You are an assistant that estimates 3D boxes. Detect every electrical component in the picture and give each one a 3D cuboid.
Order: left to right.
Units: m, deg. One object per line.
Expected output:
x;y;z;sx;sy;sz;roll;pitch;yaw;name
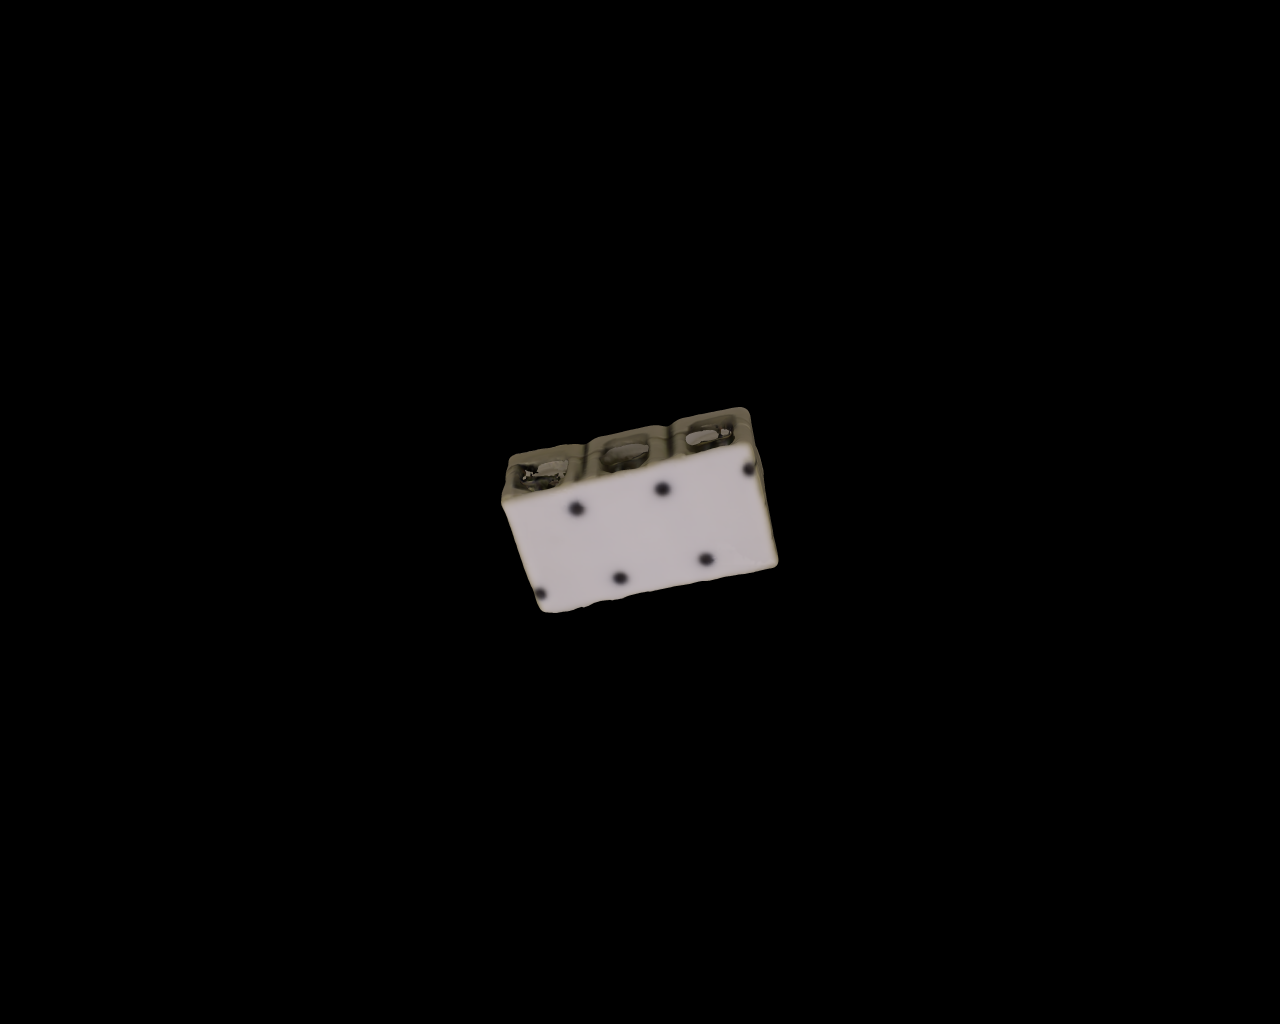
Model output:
0.001;-0.003;0.650;0.150;0.089;0.062;-11;30;7;electrical component
